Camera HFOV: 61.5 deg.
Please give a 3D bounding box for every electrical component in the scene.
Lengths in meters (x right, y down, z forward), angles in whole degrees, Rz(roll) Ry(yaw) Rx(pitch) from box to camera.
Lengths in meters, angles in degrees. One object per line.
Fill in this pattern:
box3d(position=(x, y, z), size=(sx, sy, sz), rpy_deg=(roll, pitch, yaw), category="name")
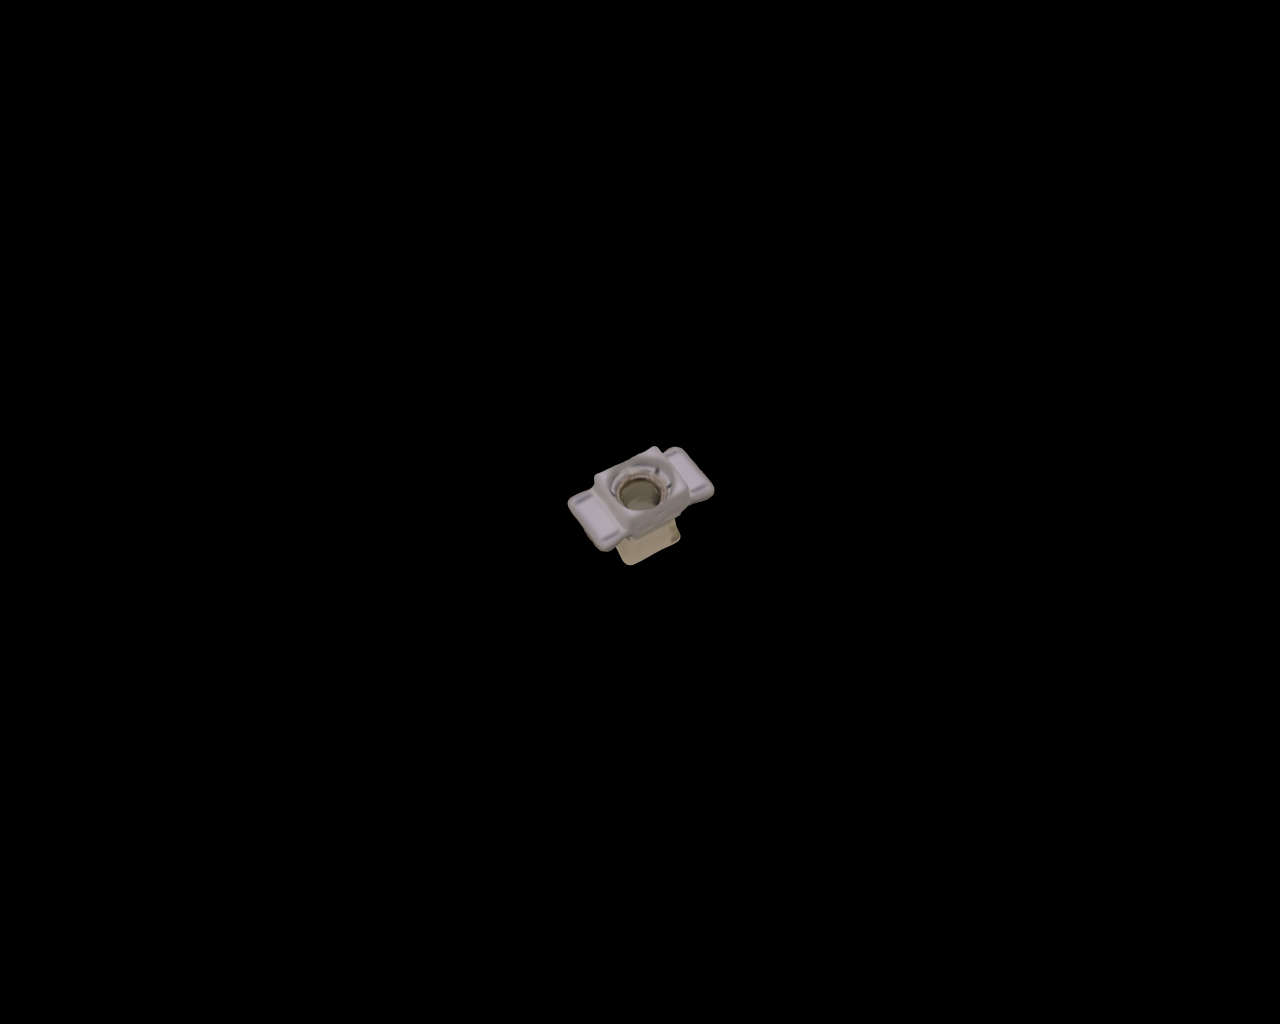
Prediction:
box3d(position=(0.001, -0.003, 0.650), size=(0.081, 0.042, 0.063), rpy_deg=(-26, -30, -16), category="electrical component")
